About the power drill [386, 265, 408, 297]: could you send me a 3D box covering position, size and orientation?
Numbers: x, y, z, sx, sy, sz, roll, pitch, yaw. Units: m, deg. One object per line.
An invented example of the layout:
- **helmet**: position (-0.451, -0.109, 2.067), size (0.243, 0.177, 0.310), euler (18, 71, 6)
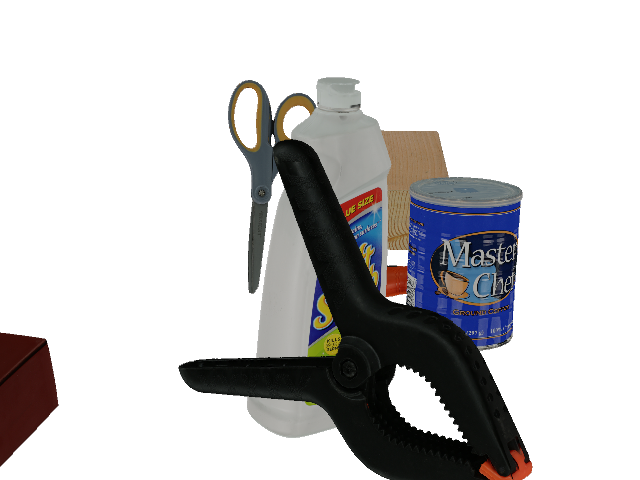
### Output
- **power drill**: position (0.045, 0.065, 1.233), size (0.188, 0.057, 0.184), euler (0, 27, 7)

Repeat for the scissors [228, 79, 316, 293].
- **scissors**: position (-0.039, -0.056, 1.026), size (0.096, 0.202, 0.016), euler (-11, 4, -9)

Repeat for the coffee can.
- **coffee can**: position (0.131, 0.019, 0.992), size (0.103, 0.140, 0.103), euler (1, 15, 0)

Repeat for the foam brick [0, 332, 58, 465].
- **foam brick**: position (-0.210, 0.099, 0.668), size (0.053, 0.051, 0.078), euler (6, 29, 21)

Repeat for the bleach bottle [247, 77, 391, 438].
- **bleach bottle**: position (0.001, 0.010, 0.769), size (0.102, 0.251, 0.068), euler (-10, 21, -35)

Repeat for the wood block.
- **wood block**: position (0.125, -0.073, 1.473), size (0.091, 0.090, 0.206), euler (1, 28, 0)

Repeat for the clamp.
- **clamp**: position (0.023, 0.053, 0.563), size (0.210, 0.165, 0.036), euler (29, 23, 27)
